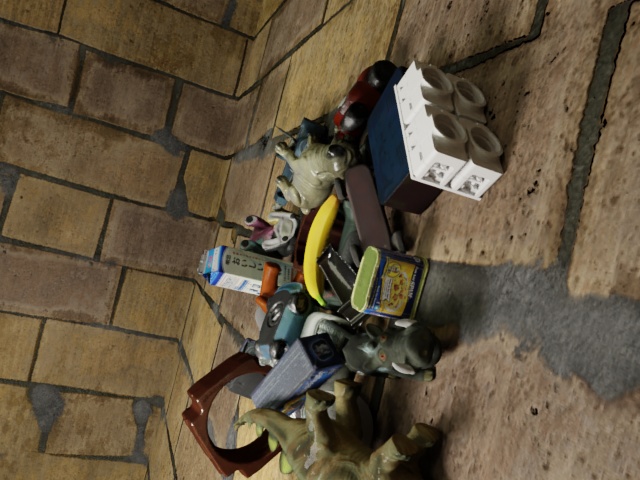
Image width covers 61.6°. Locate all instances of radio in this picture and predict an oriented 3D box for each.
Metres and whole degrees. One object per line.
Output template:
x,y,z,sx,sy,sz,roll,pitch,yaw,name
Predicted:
0.142,-0.158,0.855,0.131,0.073,0.230,122,155,-42,radio

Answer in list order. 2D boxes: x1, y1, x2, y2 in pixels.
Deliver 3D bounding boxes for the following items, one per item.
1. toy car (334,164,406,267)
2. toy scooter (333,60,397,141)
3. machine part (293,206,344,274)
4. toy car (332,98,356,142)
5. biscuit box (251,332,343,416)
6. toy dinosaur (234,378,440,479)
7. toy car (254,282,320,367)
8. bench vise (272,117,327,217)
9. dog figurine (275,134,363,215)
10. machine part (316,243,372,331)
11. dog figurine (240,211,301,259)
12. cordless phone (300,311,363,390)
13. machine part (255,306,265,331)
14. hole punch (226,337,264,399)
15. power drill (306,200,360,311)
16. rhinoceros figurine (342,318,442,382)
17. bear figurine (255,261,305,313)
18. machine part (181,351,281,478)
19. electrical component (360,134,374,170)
0.082,-0.039,0.886,0.053,0.089,0.202,62,-167,-59,toy car
0.079,-0.253,1.027,0.184,0.075,0.135,-55,4,-25,toy scooter
-0.002,-0.003,1.153,0.179,0.056,0.179,-164,90,-70,machine part
0.052,-0.225,1.154,0.074,0.056,0.201,-153,77,-69,toy car
-0.042,0.230,0.884,0.202,0.059,0.063,-54,54,39,biscuit box
0.016,0.299,0.736,0.472,0.105,0.198,15,97,51,toy dinosaur
-0.048,0.164,0.995,0.109,0.103,0.161,-17,51,55,toy car
-0.063,-0.185,1.342,0.240,0.129,0.224,-65,23,8,bench vise
0.009,-0.112,1.026,0.191,0.121,0.172,30,143,51,dog figurine
0.042,0.071,0.863,0.084,0.039,0.139,-43,68,28,machine part
-0.117,0.023,1.386,0.219,0.192,0.108,69,-161,-61,dog figurine
0.032,0.207,0.888,0.184,0.089,0.146,19,95,65,cordless phone
-0.100,0.208,1.237,0.243,0.079,0.079,-129,56,-64,machine part
-0.143,0.296,1.223,0.115,0.142,0.092,-53,29,19,hole punch
0.036,0.030,0.995,0.232,0.086,0.207,5,77,68,power drill
0.096,0.144,0.714,0.190,0.112,0.073,150,133,-64,rhinoceros figurine
-0.063,0.139,1.130,0.132,0.120,0.196,-70,22,6,bear figurine
-0.151,0.338,1.056,0.087,0.201,0.200,-1,120,62,machine part
0.095,-0.130,0.989,0.074,0.048,0.119,125,151,-45,electrical component
